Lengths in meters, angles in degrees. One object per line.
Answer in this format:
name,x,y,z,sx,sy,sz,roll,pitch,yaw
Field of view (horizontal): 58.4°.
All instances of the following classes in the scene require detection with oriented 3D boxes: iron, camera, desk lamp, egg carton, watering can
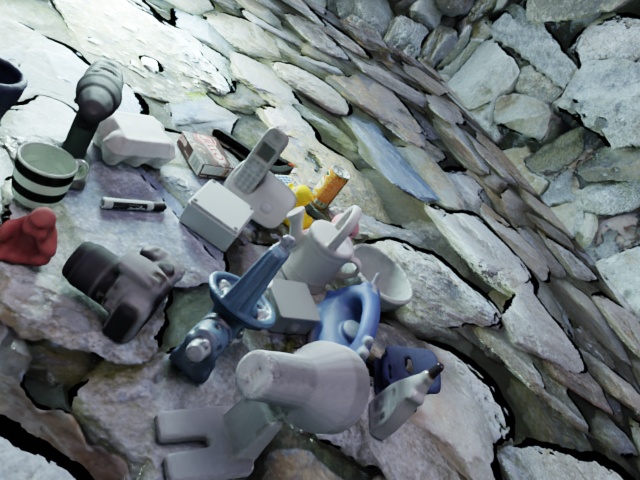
iron,0.060,0.168,0.999,0.119,0.141,0.258,31,31,-14
camera,-0.280,0.049,0.819,0.137,0.100,0.143,36,30,-6
desk lamp,-0.067,0.213,0.725,0.204,0.213,0.117,9,42,-42
egg carton,-0.352,-0.189,1.088,0.151,0.069,0.107,-5,52,-51
watering can,0.010,0.005,1.108,0.173,0.194,0.101,24,33,-25

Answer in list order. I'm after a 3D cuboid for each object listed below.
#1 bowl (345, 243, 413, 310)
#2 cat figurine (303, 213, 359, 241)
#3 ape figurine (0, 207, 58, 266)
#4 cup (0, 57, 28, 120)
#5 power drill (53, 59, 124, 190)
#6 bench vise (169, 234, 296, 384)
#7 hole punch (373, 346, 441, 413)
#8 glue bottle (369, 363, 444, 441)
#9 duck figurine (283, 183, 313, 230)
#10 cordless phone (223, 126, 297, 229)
bowl,0.113,0.092,1.227,0.168,0.074,0.167,28,32,-19
cat figurine,0.031,-0.021,1.243,0.128,0.117,0.067,6,43,-44
ape figurine,-0.390,-0.009,0.783,0.078,0.092,0.076,41,30,3
cup,-0.533,-0.245,0.936,0.092,0.095,0.117,29,31,-17
power drill,-0.375,-0.187,0.921,0.076,0.208,0.229,23,34,-27
bench vise,-0.109,0.099,0.824,0.122,0.219,0.207,30,31,-16
hole punch,0.159,0.248,1.054,0.101,0.091,0.108,28,32,-19
glue bottle,0.145,0.256,0.944,0.037,0.173,0.078,31,31,-15
duck figurine,-0.048,-0.079,1.264,0.104,0.086,0.078,47,31,13
cordless phone,-0.099,-0.126,1.171,0.148,0.185,0.094,37,30,-5
